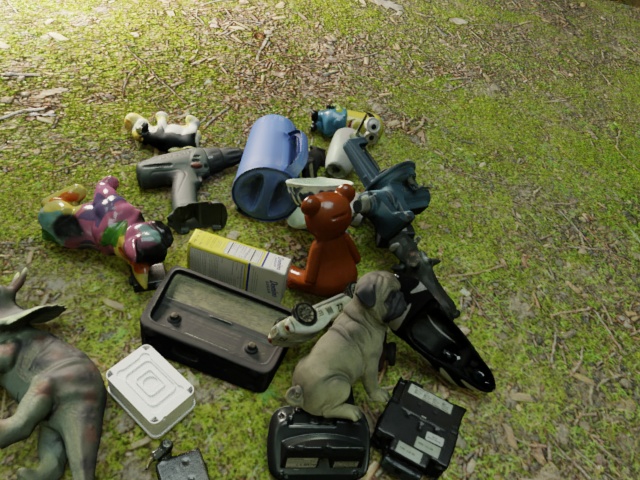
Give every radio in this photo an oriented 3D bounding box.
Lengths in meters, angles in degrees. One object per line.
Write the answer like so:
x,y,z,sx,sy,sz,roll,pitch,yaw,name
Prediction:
-0.162,0.141,0.856,0.230,0.073,0.131,19,45,6,radio

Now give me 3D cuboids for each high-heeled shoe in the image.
0.191,0.152,0.836,0.086,0.248,0.145,-46,44,-11,high-heeled shoe

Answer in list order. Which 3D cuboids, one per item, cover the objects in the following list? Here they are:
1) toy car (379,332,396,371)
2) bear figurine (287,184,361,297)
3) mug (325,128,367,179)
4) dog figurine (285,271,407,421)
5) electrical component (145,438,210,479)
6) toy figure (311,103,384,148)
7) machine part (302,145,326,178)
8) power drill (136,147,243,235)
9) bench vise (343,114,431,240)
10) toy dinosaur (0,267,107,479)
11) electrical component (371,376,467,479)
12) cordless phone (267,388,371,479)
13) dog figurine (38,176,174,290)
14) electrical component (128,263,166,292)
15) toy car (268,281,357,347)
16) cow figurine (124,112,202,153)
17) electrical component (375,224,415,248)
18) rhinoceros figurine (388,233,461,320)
0.089,0.142,0.928,0.089,0.053,0.202,-1,46,7,toy car
0.001,-0.002,0.925,0.120,0.195,0.132,-27,28,-30,bear figurine
0.062,-0.184,1.228,0.109,0.081,0.107,38,54,-15,mug
0.034,0.139,0.758,0.121,0.190,0.172,20,22,37,dog figurine
-0.185,0.313,0.706,0.078,0.045,0.102,-10,50,-20,electrical component
0.067,-0.285,1.317,0.180,0.082,0.089,9,47,-1,toy figure
-0.017,-0.161,1.189,0.039,0.084,0.139,-4,33,17,machine part
-0.243,-0.113,1.080,0.232,0.086,0.207,-9,53,-18,power drill
0.110,-0.117,1.059,0.223,0.129,0.241,-18,69,-36,bench vise
-0.375,0.195,0.734,0.405,0.131,0.192,38,50,14,toy dinosaur
0.141,0.287,0.798,0.115,0.058,0.134,26,47,15,electrical component
-0.004,0.256,0.793,0.147,0.088,0.184,4,35,-9,cordless phone
-0.359,-0.003,0.911,0.191,0.108,0.219,-22,49,-23,dog figurine
-0.299,0.066,0.934,0.063,0.021,0.094,-11,51,-22,electrical component
0.007,0.117,0.838,0.202,0.073,0.056,-17,73,-42,toy car
-0.348,-0.226,1.177,0.167,0.068,0.098,5,52,-6,cow figurine
0.154,-0.010,1.093,0.075,0.047,0.119,-1,48,-13,electrical component
0.179,0.075,0.974,0.073,0.112,0.190,-14,59,-22,rhinoceros figurine
